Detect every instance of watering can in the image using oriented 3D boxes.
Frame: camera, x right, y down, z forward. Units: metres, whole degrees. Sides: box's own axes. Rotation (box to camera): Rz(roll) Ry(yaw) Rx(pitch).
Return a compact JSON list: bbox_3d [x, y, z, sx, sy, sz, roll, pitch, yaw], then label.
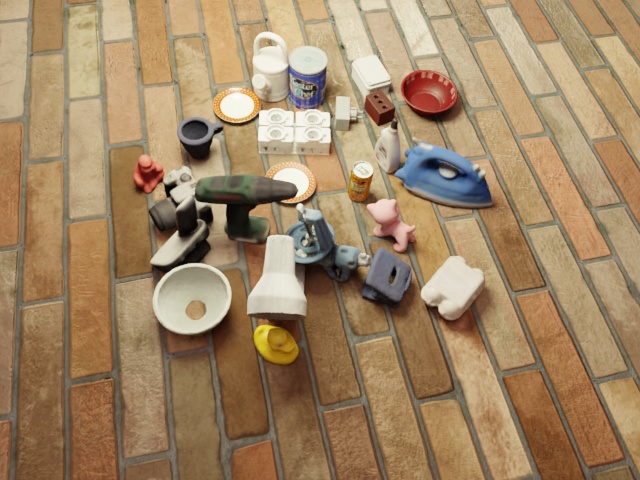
[{"bbox_3d":[-0.131,-0.470,1.544,0.101,0.194,0.173,-1,60,-4],"label":"watering can"}]

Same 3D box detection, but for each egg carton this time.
[{"bbox_3d":[0.306,0.110,1.308,0.107,0.069,0.150,36,64,16],"label":"egg carton"}]

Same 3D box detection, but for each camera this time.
[{"bbox_3d":[-0.343,-0.093,1.365,0.137,0.101,0.143,-30,66,-19],"label":"camera"}]

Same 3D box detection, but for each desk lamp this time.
[{"bbox_3d":[-0.086,0.097,1.206,0.118,0.213,0.203,2,60,-2],"label":"desk lamp"}]

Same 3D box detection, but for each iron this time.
[{"bbox_3d":[0.326,-0.172,1.431,0.258,0.141,0.119,21,61,9],"label":"iron"}]

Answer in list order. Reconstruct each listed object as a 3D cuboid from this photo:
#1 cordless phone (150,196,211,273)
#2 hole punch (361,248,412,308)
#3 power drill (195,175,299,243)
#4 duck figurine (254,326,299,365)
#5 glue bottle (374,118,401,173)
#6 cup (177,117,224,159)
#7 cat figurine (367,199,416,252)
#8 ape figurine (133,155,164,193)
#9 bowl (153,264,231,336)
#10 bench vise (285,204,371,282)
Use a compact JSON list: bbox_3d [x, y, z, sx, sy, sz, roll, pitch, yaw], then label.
[{"bbox_3d":[-0.317,-0.012,1.271,0.094,0.185,0.148,28,62,13],"label":"cordless phone"},{"bbox_3d":[0.156,0.085,1.300,0.101,0.091,0.109,19,60,7],"label":"hole punch"},{"bbox_3d":[-0.163,-0.077,1.305,0.229,0.208,0.075,7,60,0],"label":"power drill"},{"bbox_3d":[-0.093,0.212,1.213,0.104,0.086,0.078,31,63,14],"label":"duck figurine"},{"bbox_3d":[0.176,-0.247,1.447,0.037,0.173,0.078,-29,65,-18],"label":"glue bottle"},{"bbox_3d":[-0.301,-0.257,1.467,0.118,0.095,0.091,-20,63,-14],"label":"cup"},{"bbox_3d":[0.172,-0.047,1.362,0.127,0.118,0.067,34,64,16],"label":"cat figurine"},{"bbox_3d":[-0.426,-0.173,1.411,0.078,0.092,0.076,-17,62,-13],"label":"ape figurine"},{"bbox_3d":[-0.273,0.139,1.250,0.167,0.075,0.167,2,60,-3],"label":"bowl"},{"bbox_3d":[0.012,-0.006,1.269,0.207,0.220,0.121,2,60,-2],"label":"bench vise"}]
